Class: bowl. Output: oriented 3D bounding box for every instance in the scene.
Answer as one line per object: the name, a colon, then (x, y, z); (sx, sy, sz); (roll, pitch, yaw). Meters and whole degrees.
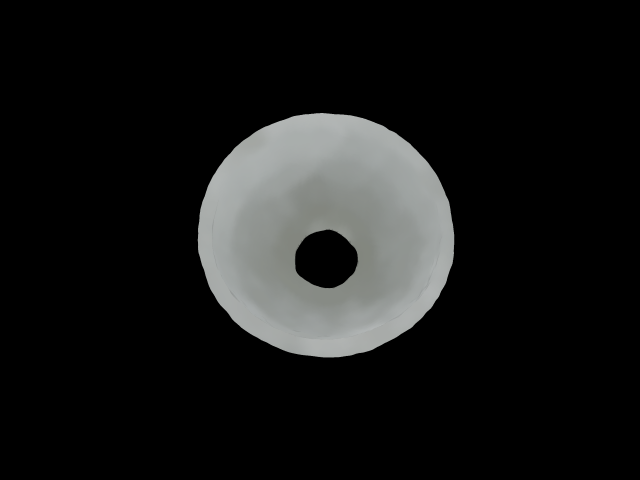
bowl: (0.004, 0.001, 0.400); (0.167, 0.075, 0.167); (0, 72, 0)
